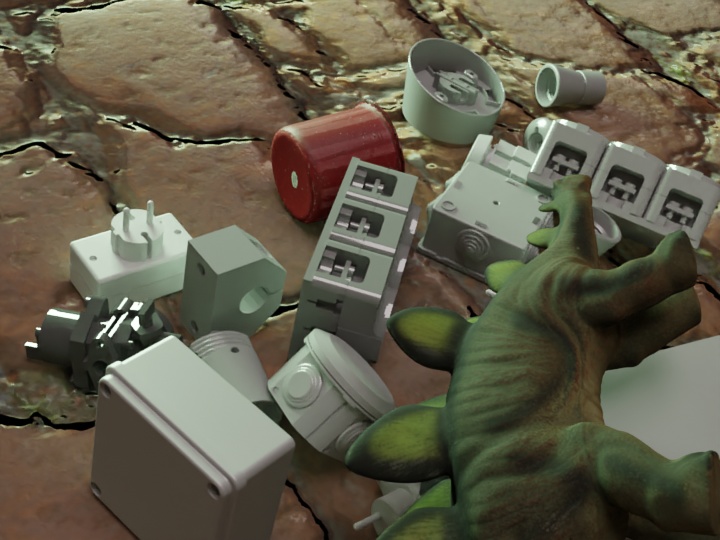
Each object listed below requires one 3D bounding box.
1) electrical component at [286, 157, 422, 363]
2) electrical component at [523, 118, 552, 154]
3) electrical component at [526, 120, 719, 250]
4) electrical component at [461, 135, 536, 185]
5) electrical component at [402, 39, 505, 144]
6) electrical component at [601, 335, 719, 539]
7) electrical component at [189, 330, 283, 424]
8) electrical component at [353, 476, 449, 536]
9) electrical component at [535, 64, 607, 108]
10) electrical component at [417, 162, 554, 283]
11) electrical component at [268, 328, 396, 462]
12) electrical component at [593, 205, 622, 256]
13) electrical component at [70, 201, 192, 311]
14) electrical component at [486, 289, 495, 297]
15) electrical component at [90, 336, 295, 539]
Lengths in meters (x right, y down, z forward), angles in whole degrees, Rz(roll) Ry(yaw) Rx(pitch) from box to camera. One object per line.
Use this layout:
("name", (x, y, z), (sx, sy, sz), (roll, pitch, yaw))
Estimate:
("electrical component", (0.000, 0.000, 0.794), (0.062, 0.089, 0.150), (16, 41, 2))
("electrical component", (0.189, -0.120, 1.015), (0.062, 0.048, 0.048), (-6, 44, -34))
("electrical component", (0.225, -0.070, 0.922), (0.150, 0.061, 0.089), (25, -2, 12))
("electrical component", (0.122, -0.091, 0.963), (0.055, 0.048, 0.066), (27, 42, 3))
("electrical component", (0.088, -0.168, 1.024), (0.099, 0.064, 0.099), (8, 42, -7))
("electrical component", (0.222, 0.108, 0.697), (0.186, 0.060, 0.105), (-11, 51, -20))
("electrical component", (-0.086, 0.072, 0.724), (0.043, 0.043, 0.081), (-9, 46, -24))
("electrical component", (0.034, 0.152, 0.670), (0.079, 0.043, 0.077), (-19, 51, -30))
("electrical component", (0.218, -0.187, 1.100), (0.065, 0.044, 0.044), (-1, 43, -24))
("electrical component", (0.108, -0.039, 0.897), (0.100, 0.048, 0.099), (26, 42, 13))
("electrical component", (-0.017, 0.082, 0.704), (0.080, 0.051, 0.080), (46, 7, -7))
("electrical component", (0.176, -0.017, 0.879), (0.044, 0.065, 0.044), (23, 36, -18))
("electrical component", (-0.162, -0.018, 0.779), (0.083, 0.075, 0.047), (-20, 52, -33))
("electrical component", (0.136, 0.025, 0.836), (0.076, 0.047, 0.083), (22, 42, 9))
("electrical component", (-0.100, 0.114, 0.626), (0.109, 0.108, 0.056), (37, 43, 24))
